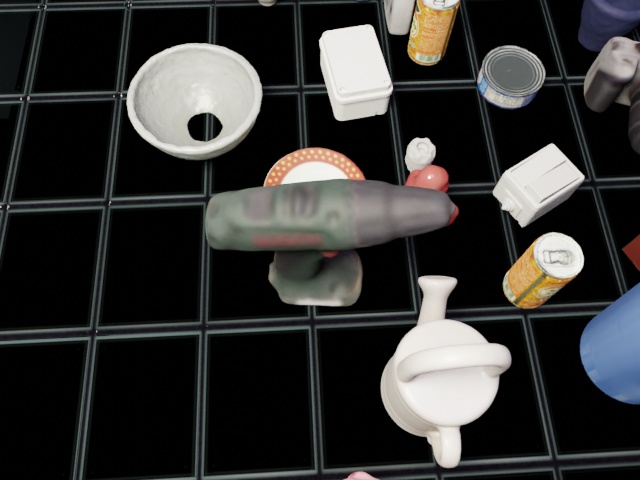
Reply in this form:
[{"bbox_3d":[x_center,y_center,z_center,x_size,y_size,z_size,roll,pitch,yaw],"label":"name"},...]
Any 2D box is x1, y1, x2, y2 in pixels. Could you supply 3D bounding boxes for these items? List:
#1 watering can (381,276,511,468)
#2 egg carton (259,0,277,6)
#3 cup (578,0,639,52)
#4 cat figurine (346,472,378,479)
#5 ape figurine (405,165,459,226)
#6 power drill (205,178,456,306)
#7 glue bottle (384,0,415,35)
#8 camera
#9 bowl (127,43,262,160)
[{"bbox_3d":[0.115,0.121,0.549,0.101,0.194,0.172,-21,68,-10],"label":"watering can"},{"bbox_3d":[-0.087,-0.423,0.851,0.107,0.069,0.150,-33,71,-14],"label":"egg carton"},{"bbox_3d":[0.416,-0.307,0.798,0.117,0.095,0.092,24,68,9],"label":"cup"},{"bbox_3d":[0.060,0.254,0.531,0.127,0.118,0.067,6,66,2],"label":"cat figurine"},{"bbox_3d":[0.129,-0.056,0.682,0.076,0.092,0.077,-15,67,-8],"label":"ape figurine"},{"bbox_3d":[0.005,0.002,0.591,0.229,0.208,0.075,1,66,0],"label":"power drill"},{"bbox_3d":[0.116,-0.366,0.774,0.037,0.173,0.078,-2,66,-2],"label":"glue bottle"},{"bbox_3d":[0.430,-0.187,0.742,0.143,0.101,0.137,15,67,6],"label":"camera"},{"bbox_3d":[-0.154,-0.164,0.733,0.167,0.075,0.167,1,66,-1],"label":"bowl"}]
